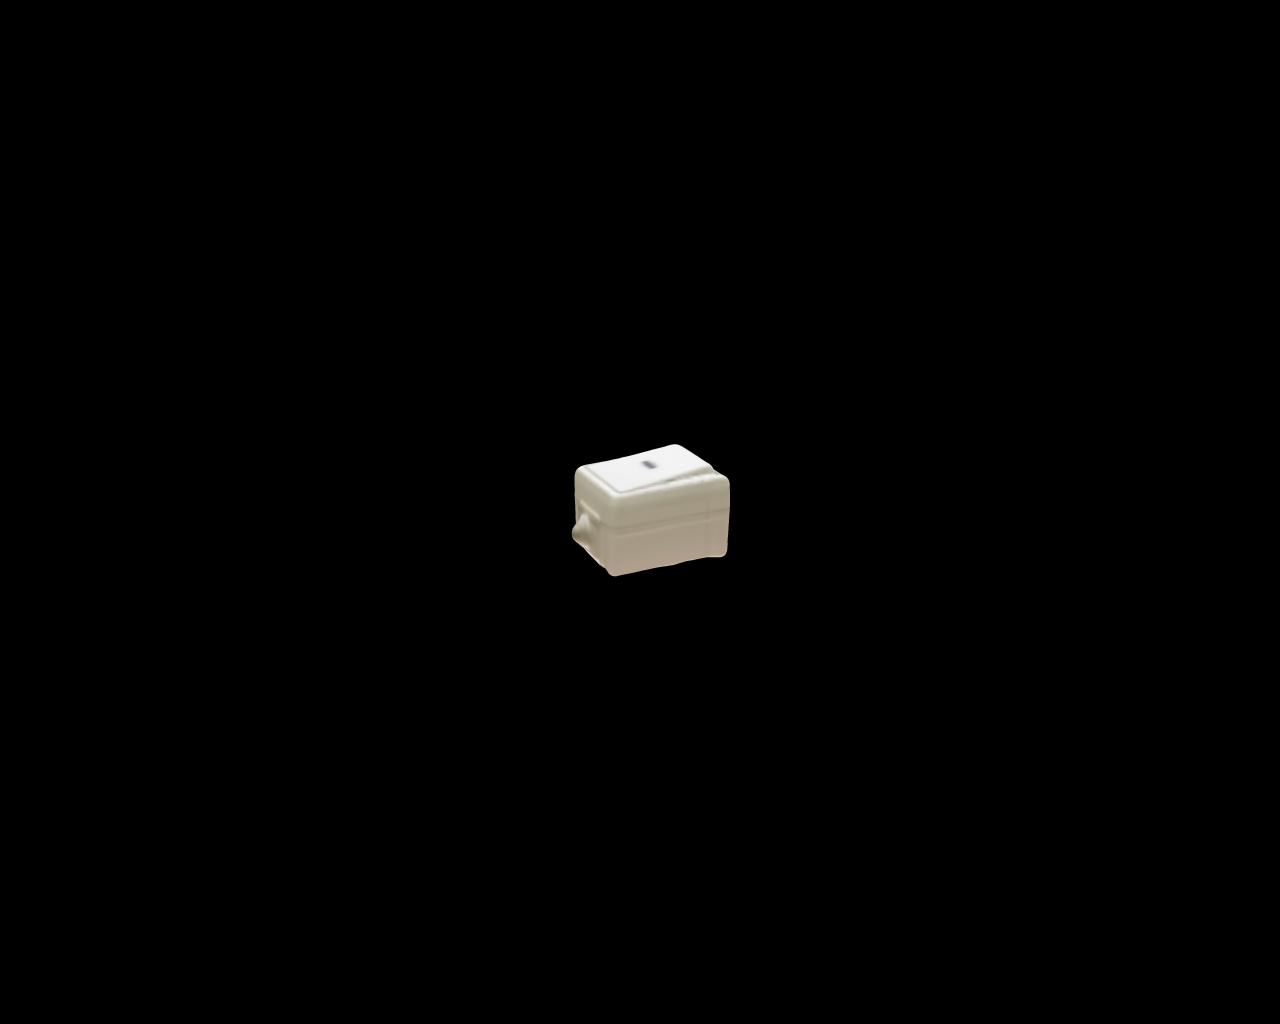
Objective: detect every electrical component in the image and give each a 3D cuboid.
[{"bbox_3d":[0.001,-0.003,0.650,0.096,0.061,0.062,-10,24,-22],"label":"electrical component"}]
